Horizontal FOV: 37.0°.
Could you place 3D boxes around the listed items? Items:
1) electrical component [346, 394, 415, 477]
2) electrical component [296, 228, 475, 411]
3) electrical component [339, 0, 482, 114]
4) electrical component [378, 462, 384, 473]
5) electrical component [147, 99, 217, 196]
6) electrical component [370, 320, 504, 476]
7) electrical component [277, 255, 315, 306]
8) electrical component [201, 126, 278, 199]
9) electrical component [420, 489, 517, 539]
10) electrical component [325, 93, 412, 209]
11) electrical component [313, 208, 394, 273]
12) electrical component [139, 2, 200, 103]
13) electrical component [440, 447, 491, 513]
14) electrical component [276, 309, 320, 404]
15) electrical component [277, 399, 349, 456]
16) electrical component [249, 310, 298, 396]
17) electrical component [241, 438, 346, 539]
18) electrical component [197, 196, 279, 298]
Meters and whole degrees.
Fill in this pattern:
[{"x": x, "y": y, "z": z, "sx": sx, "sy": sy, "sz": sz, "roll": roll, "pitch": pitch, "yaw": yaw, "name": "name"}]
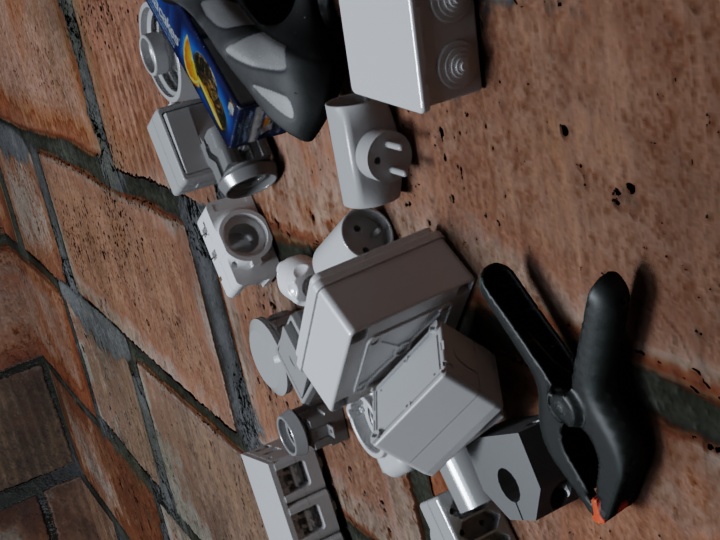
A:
[{"x": 0.029, "y": 0.114, "z": 0.866, "sx": 0.095, "sy": 0.059, "sz": 0.053, "roll": 64, "pitch": 155, "yaw": 12, "name": "electrical component"}, {"x": 0.016, "y": 0.036, "z": 0.776, "sx": 0.056, "sy": 0.109, "sz": 0.108, "roll": 53, "pitch": 151, "yaw": 27, "name": "electrical component"}, {"x": 0.031, "y": -0.152, "z": 0.672, "sx": 0.100, "sy": 0.048, "sz": 0.099, "roll": 30, "pitch": 134, "yaw": 55, "name": "electrical component"}, {"x": 0.024, "y": 0.140, "z": 0.922, "sx": 0.044, "sy": 0.044, "sz": 0.065, "roll": -12, "pitch": 102, "yaw": 66, "name": "electrical component"}, {"x": -0.172, "y": -0.133, "z": 1.092, "sx": 0.096, "sy": 0.062, "sz": 0.061, "roll": 68, "pitch": 156, "yaw": 4, "name": "electrical component"}, {"x": 0.051, "y": 0.095, "z": 0.750, "sx": 0.096, "sy": 0.061, "sz": 0.061, "roll": -49, "pitch": 20, "yaw": 26, "name": "electrical component"}, {"x": -0.056, "y": 0.007, "z": 0.981, "sx": 0.062, "sy": 0.043, "sz": 0.043, "roll": 28, "pitch": 133, "yaw": 58, "name": "electrical component"}, {"x": -0.110, "y": -0.102, "z": 0.994, "sx": 0.057, "sy": 0.058, "sz": 0.078, "roll": 68, "pitch": 156, "yaw": 11, "name": "electrical component"}, {"x": 0.079, "y": 0.205, "z": 0.847, "sx": 0.065, "sy": 0.047, "sz": 0.076, "roll": 65, "pitch": 156, "yaw": 11, "name": "electrical component"}, {"x": 0.011, "y": -0.084, "z": 0.772, "sx": 0.079, "sy": 0.043, "sz": 0.077, "roll": 25, "pitch": 130, "yaw": 57, "name": "electrical component"}, {"x": 0.000, "y": 0.000, "z": 0.855, "sx": 0.079, "sy": 0.043, "sz": 0.077, "roll": 68, "pitch": 155, "yaw": 11, "name": "electrical component"}, {"x": -0.179, "y": -0.215, "z": 1.045, "sx": 0.108, "sy": 0.060, "sz": 0.108, "roll": 45, "pitch": 146, "yaw": 42, "name": "electrical component"}, {"x": 0.076, "y": 0.135, "z": 0.803, "sx": 0.081, "sy": 0.043, "sz": 0.043, "roll": 64, "pitch": 155, "yaw": 12, "name": "electrical component"}, {"x": -0.039, "y": 0.077, "z": 0.978, "sx": 0.061, "sy": 0.061, "sz": 0.096, "roll": 61, "pitch": 154, "yaw": 19, "name": "electrical component"}, {"x": -0.049, "y": 0.154, "z": 1.062, "sx": 0.066, "sy": 0.055, "sz": 0.048, "roll": 21, "pitch": 127, "yaw": 59, "name": "electrical component"}, {"x": -0.073, "y": 0.079, "z": 1.062, "sx": 0.080, "sy": 0.051, "sz": 0.080, "roll": 45, "pitch": 146, "yaw": 43, "name": "electrical component"}, {"x": -0.065, "y": 0.263, "z": 1.173, "sx": 0.089, "sy": 0.062, "sz": 0.150, "roll": -4, "pitch": 104, "yaw": 65, "name": "electrical component"}, {"x": -0.121, "y": -0.026, "z": 1.082, "sx": 0.089, "sy": 0.050, "sz": 0.056, "roll": 67, "pitch": 156, "yaw": 9, "name": "electrical component"}]
